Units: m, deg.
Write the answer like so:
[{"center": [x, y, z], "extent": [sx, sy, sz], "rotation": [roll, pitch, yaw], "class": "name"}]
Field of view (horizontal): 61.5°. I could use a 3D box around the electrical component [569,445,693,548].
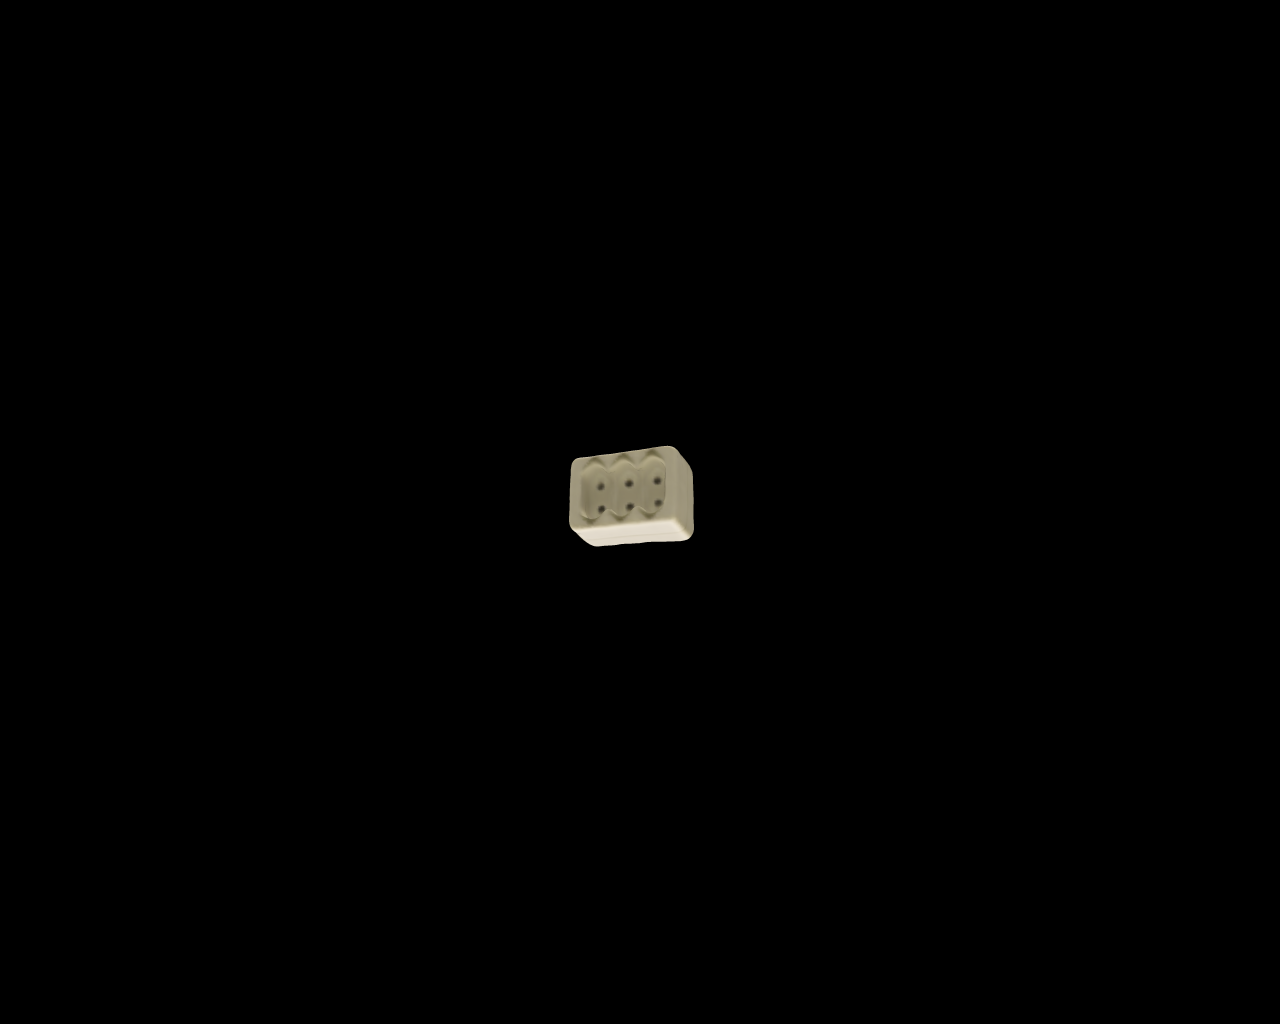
[{"center": [0.001, -0.003, 0.650], "extent": [0.066, 0.047, 0.076], "rotation": [-6, -19, 16], "class": "electrical component"}]
